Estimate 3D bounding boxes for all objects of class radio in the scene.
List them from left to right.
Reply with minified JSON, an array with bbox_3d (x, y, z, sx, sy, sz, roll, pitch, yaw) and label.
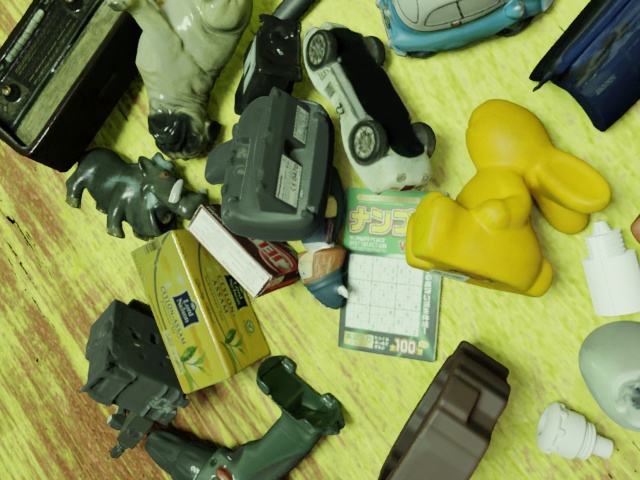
[{"bbox_3d":[-0.300,-0.208,0.637,0.131,0.073,0.229,33,87,17],"label":"radio"}]

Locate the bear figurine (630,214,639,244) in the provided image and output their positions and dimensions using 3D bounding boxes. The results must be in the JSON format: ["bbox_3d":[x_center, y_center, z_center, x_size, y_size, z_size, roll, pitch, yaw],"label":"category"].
[{"bbox_3d":[0.349,0.019,0.404,0.120,0.132,0.196,-47,71,24],"label":"bear figurine"}]

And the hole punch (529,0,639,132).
[{"bbox_3d":[0.246,-0.155,0.439,0.092,0.116,0.142,43,108,4],"label":"hole punch"}]

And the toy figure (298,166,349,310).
[{"bbox_3d":[0.000,-0.002,0.574,0.058,0.064,0.154,-3,88,6],"label":"toy figure"}]

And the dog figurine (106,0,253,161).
[{"bbox_3d":[-0.126,-0.194,0.594,0.172,0.121,0.190,-13,126,4],"label":"dog figurine"}]

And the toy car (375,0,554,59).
[{"bbox_3d":[0.124,-0.235,0.484,0.162,0.103,0.109,-13,89,20],"label":"toy car"}]

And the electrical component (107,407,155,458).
[{"bbox_3d":[-0.233,0.217,0.683,0.045,0.078,0.102,37,114,-10],"label":"electrical component"}]

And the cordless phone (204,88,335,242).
[{"bbox_3d":[-0.076,-0.065,0.559,0.184,0.088,0.146,-12,64,45],"label":"cordless phone"}]

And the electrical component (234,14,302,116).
[{"bbox_3d":[-0.058,-0.171,0.575,0.048,0.119,0.075,6,66,-18],"label":"electrical component"}]

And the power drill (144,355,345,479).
[{"bbox_3d":[-0.083,0.236,0.617,0.232,0.086,0.207,35,102,14],"label":"power drill"}]

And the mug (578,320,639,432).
[{"bbox_3d":[0.279,0.118,0.449,0.110,0.107,0.080,-6,94,24],"label":"mug"}]

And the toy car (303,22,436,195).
[{"bbox_3d":[0.044,-0.132,0.519,0.056,0.073,0.202,-52,54,48],"label":"toy car"}]

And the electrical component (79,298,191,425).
[{"bbox_3d":[-0.210,0.132,0.628,0.058,0.114,0.134,-43,36,18],"label":"electrical component"}]

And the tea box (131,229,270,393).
[{"bbox_3d":[-0.134,0.074,0.613,0.068,0.098,0.169,-26,86,22],"label":"tea box"}]

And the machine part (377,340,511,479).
[{"bbox_3d":[0.111,0.177,0.490,0.056,0.179,0.179,31,105,14],"label":"machine part"}]

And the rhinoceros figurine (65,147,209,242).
[{"bbox_3d":[-0.219,-0.056,0.654,0.191,0.073,0.112,22,89,22],"label":"rhinoceros figurine"}]

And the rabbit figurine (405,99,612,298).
[{"bbox_3d":[0.165,-0.044,0.479,0.163,0.121,0.173,11,77,15],"label":"rabbit figurine"}]
